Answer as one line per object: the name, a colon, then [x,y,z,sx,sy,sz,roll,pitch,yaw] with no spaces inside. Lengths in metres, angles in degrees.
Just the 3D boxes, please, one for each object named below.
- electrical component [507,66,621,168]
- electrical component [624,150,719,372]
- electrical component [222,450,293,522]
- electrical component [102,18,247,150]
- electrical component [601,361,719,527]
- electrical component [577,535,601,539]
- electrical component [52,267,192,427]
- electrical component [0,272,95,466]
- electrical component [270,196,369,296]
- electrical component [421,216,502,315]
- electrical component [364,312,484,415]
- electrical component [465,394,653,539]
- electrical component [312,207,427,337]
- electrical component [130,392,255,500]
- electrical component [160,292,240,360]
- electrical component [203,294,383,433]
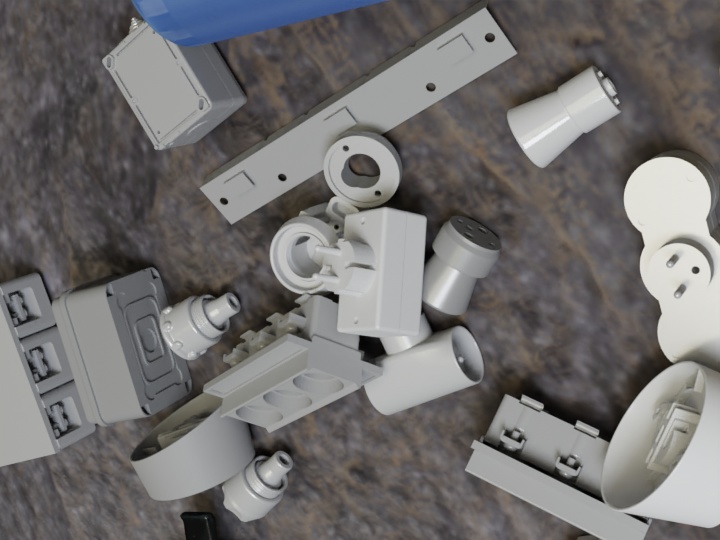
electrical component: [0.133,-0.100,0.689,0.065,0.044,0.044,-31,88,24]
electrical component: [0.199,-0.002,0.661,0.052,0.074,0.138,-12,97,28]
electrical component: [-0.079,0.169,0.859,0.043,0.043,0.062,48,117,8]
electrical component: [-0.138,-0.146,0.799,0.062,0.061,0.096,-33,87,29]
electrical component: [0.194,0.105,0.647,0.064,0.099,0.099,17,111,-2]
electrical component: [0.160,0.235,0.755,0.076,0.047,0.083,-18,95,29]
electrical component: [-0.192,0.062,0.869,0.057,0.078,0.113,-13,97,25]
electrical component: [-0.301,0.087,0.939,0.089,0.062,0.150,-17,95,29]
electrical component: [-0.029,-0.014,0.781,0.058,0.057,0.078,33,115,16]
electrical component: [0.067,-0.003,0.743,0.045,0.045,0.055,36,115,14]
electrical component: [0.038,0.056,0.773,0.077,0.043,0.079,-24,92,29]
electrical component: [0.142,0.135,0.726,0.121,0.079,0.063,24,83,19]
electrical component: [0.000,0.000,0.727,0.047,0.076,0.083,-7,76,53]
electrical component: [-0.132,0.136,0.849,0.099,0.099,0.064,-14,102,28]
electrical component: [-0.123,0.039,0.849,0.062,0.048,0.048,-30,89,22]
electrical component: [-0.050,0.069,0.786,0.121,0.079,0.063,-32,43,48]
